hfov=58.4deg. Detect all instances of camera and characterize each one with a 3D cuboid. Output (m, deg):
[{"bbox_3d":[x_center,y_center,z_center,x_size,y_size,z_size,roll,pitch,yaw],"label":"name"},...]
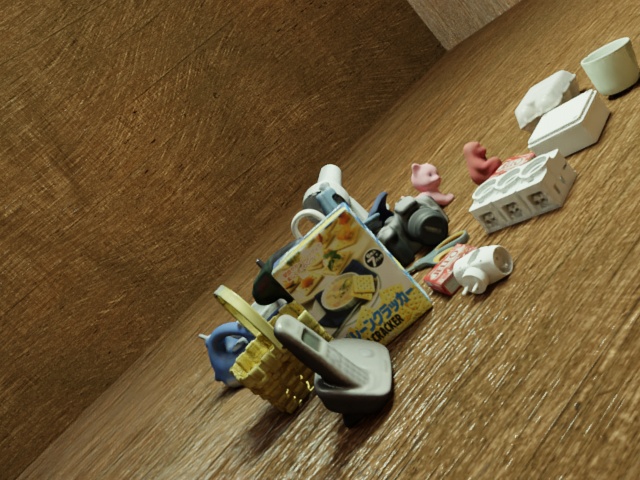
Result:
[{"bbox_3d":[0.186,-0.025,1.130,0.143,0.101,0.136,-42,11,2],"label":"camera"}]

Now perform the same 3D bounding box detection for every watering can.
[{"bbox_3d":[0.011,0.006,1.378,0.101,0.194,0.173,-41,11,6],"label":"watering can"}]

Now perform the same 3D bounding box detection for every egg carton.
[{"bbox_3d":[0.475,-0.287,1.194,0.107,0.069,0.150,-28,19,53],"label":"egg carton"}]

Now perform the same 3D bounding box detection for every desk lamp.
[{"bbox_3d":[0.063,-0.092,1.516,0.117,0.213,0.203,-36,13,32],"label":"desk lamp"}]

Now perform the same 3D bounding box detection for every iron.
[{"bbox_3d":[-0.172,0.235,1.291,0.257,0.141,0.119,-32,15,44],"label":"iron"}]

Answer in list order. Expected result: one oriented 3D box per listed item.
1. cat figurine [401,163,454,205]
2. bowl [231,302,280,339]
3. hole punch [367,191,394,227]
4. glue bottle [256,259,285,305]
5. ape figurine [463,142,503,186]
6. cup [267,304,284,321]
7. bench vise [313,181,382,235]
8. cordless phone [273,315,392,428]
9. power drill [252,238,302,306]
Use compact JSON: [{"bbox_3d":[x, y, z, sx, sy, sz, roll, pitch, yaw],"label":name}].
[{"bbox_3d":[0.229,-0.113,1.269,0.128,0.118,0.067,-47,12,-19],"label":"cat figurine"},{"bbox_3d":[-0.148,0.210,1.477,0.167,0.075,0.167,-41,11,10],"label":"bowl"},{"bbox_3d":[0.140,-0.050,1.408,0.101,0.091,0.109,-34,14,38],"label":"hole punch"},{"bbox_3d":[-0.095,0.110,1.413,0.078,0.173,0.037,-46,12,-18],"label":"glue bottle"},{"bbox_3d":[0.329,-0.162,1.168,0.076,0.092,0.078,-38,12,21],"label":"ape figurine"},{"bbox_3d":[-0.068,0.198,1.191,0.118,0.095,0.091,-41,11,6],"label":"cup"},{"bbox_3d":[0.067,-0.024,1.229,0.121,0.220,0.207,-39,12,16],"label":"bench vise"},{"bbox_3d":[0.015,0.156,0.814,0.094,0.185,0.147,-40,12,14],"label":"cordless phone"},{"bbox_3d":[-0.030,0.105,1.106,0.229,0.208,0.076,-30,17,49],"label":"power drill"}]
